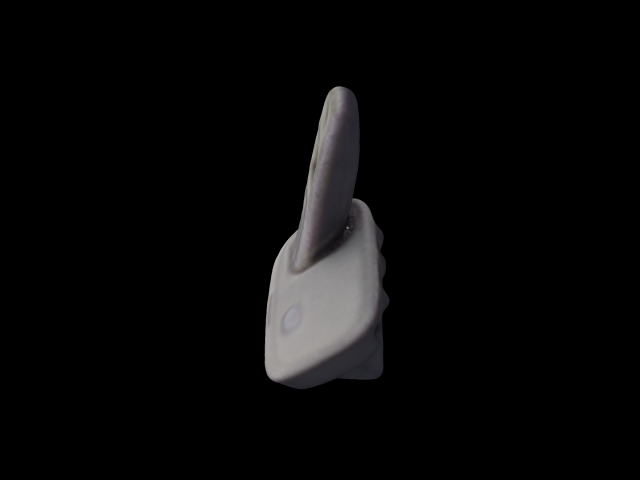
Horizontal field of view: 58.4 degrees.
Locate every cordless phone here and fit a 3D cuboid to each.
[{"bbox_3d":[0.004,0.001,0.400,0.094,0.185,0.147,-2,43,-2],"label":"cordless phone"}]
